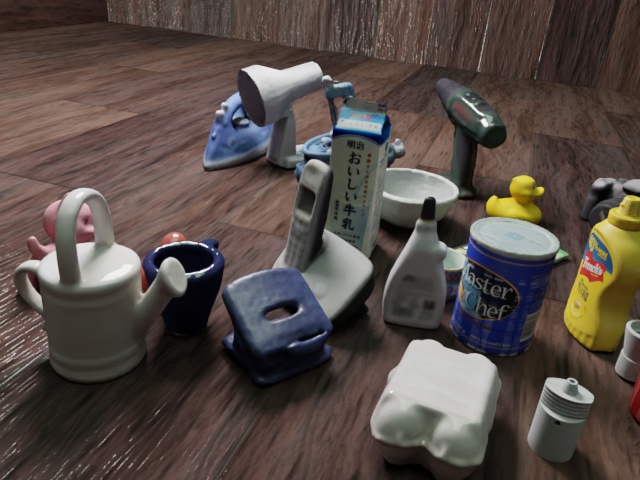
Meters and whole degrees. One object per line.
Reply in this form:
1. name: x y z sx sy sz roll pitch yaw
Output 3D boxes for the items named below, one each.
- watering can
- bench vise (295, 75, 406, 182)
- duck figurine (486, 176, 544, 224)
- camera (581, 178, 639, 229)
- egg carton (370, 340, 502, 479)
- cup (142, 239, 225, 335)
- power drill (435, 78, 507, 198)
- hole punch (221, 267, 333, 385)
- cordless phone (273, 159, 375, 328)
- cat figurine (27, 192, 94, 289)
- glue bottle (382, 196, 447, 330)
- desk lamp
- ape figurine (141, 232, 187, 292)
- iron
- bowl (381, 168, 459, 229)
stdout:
1. watering can: -0.227 0.040 0.590 0.173 0.194 0.100 -3 27 -16
2. bench vise: 0.059 -0.205 1.108 0.208 0.220 0.121 -8 29 -25
3. duck figurine: 0.365 -0.078 1.061 0.104 0.086 0.077 3 26 -4
4. camera: 0.544 -0.062 1.046 0.137 0.101 0.142 -13 32 -32
5. egg carton: 0.114 0.159 0.555 0.107 0.069 0.150 15 28 18
6. cup: -0.154 0.056 0.684 0.091 0.095 0.118 12 27 14
7. power drill: 0.282 -0.202 1.157 0.076 0.208 0.229 -5 28 -20
8. hole punch: -0.045 0.091 0.637 0.109 0.091 0.100 -15 33 -35
9. cordless phone: 0.007 0.003 0.720 0.094 0.185 0.147 -16 33 -36
10. cat figurine: -0.337 -0.004 0.745 0.067 0.118 0.128 9 27 8
11. glue bottle: 0.124 0.028 0.705 0.078 0.173 0.037 9 27 8
12. desk lamp: -0.071 -0.268 1.217 0.204 0.214 0.117 -12 31 -31
13. ape figurine: -0.186 0.034 0.726 0.077 0.092 0.076 13 27 16
14. iron: -0.183 -0.255 1.251 0.118 0.141 0.259 12 27 14
15. bowl: 0.156 -0.066 1.011 0.167 0.075 0.167 4 26 -2
